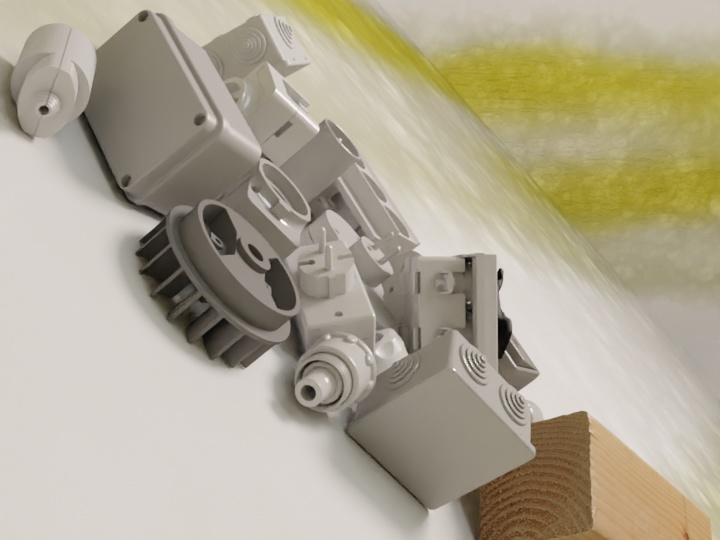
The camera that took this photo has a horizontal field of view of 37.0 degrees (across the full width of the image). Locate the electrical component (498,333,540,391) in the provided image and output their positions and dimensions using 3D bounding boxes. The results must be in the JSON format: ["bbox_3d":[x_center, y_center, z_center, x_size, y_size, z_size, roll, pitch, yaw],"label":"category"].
[{"bbox_3d":[0.128,0.085,1.016,0.061,0.061,0.096,57,16,22],"label":"electrical component"}]

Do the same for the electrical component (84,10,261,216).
[{"bbox_3d":[-0.124,-0.097,0.675,0.113,0.078,0.057,59,14,29],"label":"electrical component"}]

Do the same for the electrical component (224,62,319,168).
[{"bbox_3d":[-0.084,-0.100,0.777,0.056,0.089,0.050,40,18,-36],"label":"electrical component"}]

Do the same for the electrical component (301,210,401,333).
[{"bbox_3d":[0.000,0.000,0.816,0.052,0.074,0.138,39,19,-37],"label":"electrical component"}]

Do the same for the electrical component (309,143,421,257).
[{"bbox_3d":[-0.010,-0.055,0.941,0.079,0.063,0.121,26,29,-59],"label":"electrical component"}]

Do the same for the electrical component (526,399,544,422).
[{"bbox_3d":[0.150,0.139,0.994,0.040,0.040,0.078,58,16,24],"label":"electrical component"}]

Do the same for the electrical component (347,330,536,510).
[{"bbox_3d":[0.054,0.097,0.701,0.099,0.100,0.048,46,29,-19],"label":"electrical component"}]

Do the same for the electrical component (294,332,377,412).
[{"bbox_3d":[-0.020,0.067,0.659,0.048,0.048,0.062,52,22,4],"label":"electrical component"}]

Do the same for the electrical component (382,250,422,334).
[{"bbox_3d":[0.042,0.028,0.866,0.051,0.080,0.080,36,21,-31],"label":"electrical component"}]

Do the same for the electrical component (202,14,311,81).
[{"bbox_3d":[-0.097,-0.174,0.901,0.048,0.100,0.099,63,14,-6],"label":"electrical component"}]

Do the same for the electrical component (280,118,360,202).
[{"bbox_3d":[-0.054,-0.098,0.886,0.079,0.077,0.043,51,15,-1],"label":"electrical component"}]

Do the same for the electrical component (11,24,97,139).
[{"bbox_3d":[-0.175,-0.107,0.613,0.043,0.043,0.081,43,17,-28],"label":"electrical component"}]

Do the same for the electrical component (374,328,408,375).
[{"bbox_3d":[0.018,0.076,0.753,0.043,0.043,0.062,-83,152,-70],"label":"electrical component"}]

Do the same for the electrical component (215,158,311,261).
[{"bbox_3d":[-0.071,-0.037,0.731,0.050,0.056,0.089,45,16,-21],"label":"electrical component"}]

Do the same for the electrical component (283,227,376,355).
[{"bbox_3d":[-0.023,0.007,0.717,0.083,0.047,0.075,-112,-163,-48],"label":"electrical component"}]

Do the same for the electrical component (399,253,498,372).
[{"bbox_3d":[0.065,0.050,0.792,0.079,0.063,0.121,168,-78,-78],"label":"electrical component"}]
